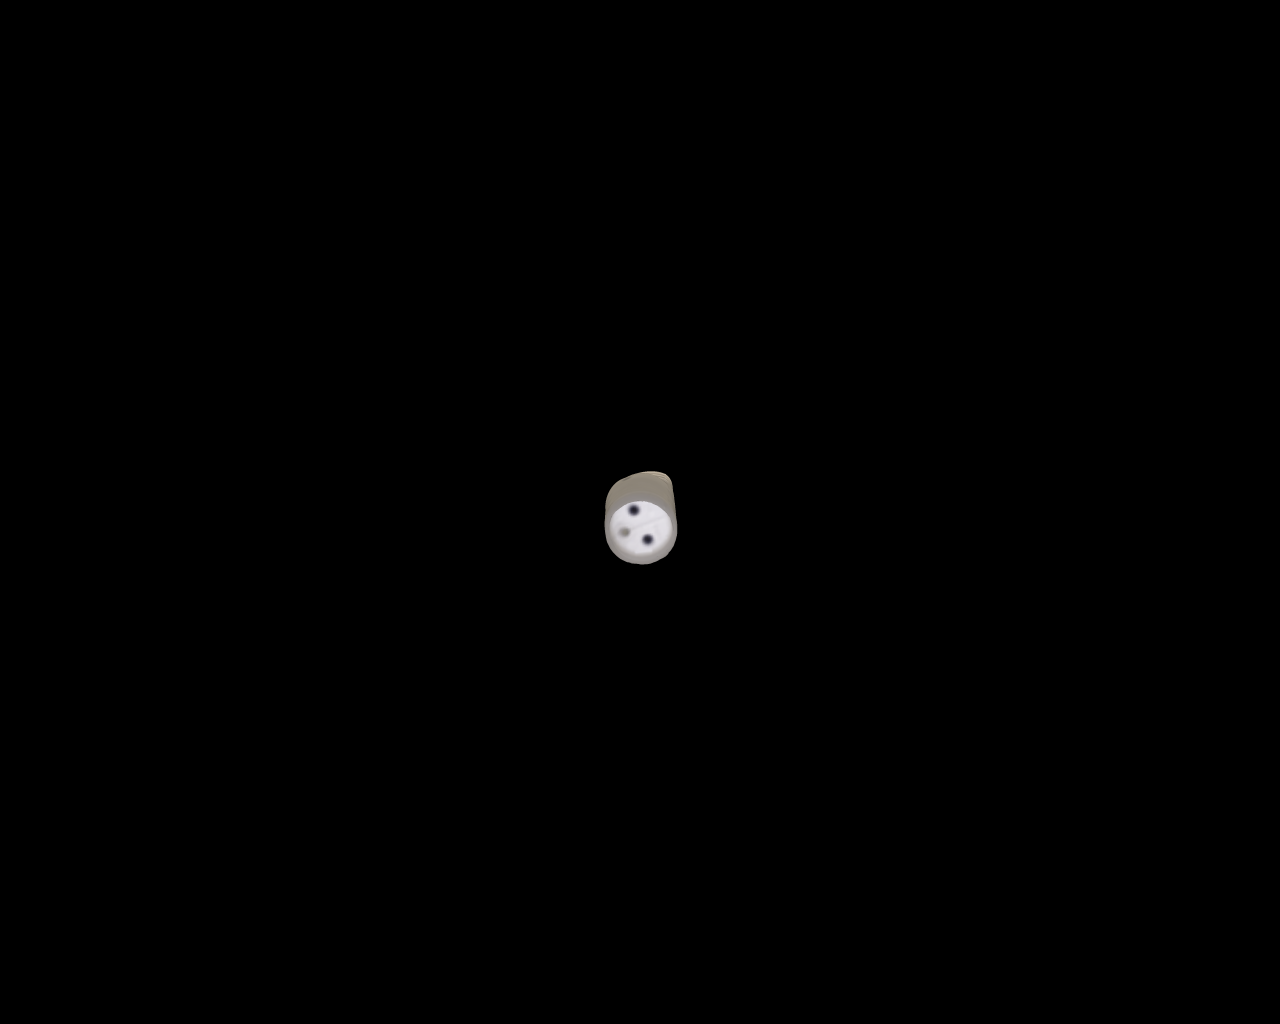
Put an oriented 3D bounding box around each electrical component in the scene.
[{"bbox_3d":[0.001,-0.003,0.650,0.043,0.043,0.081,0,21,0],"label":"electrical component"}]
